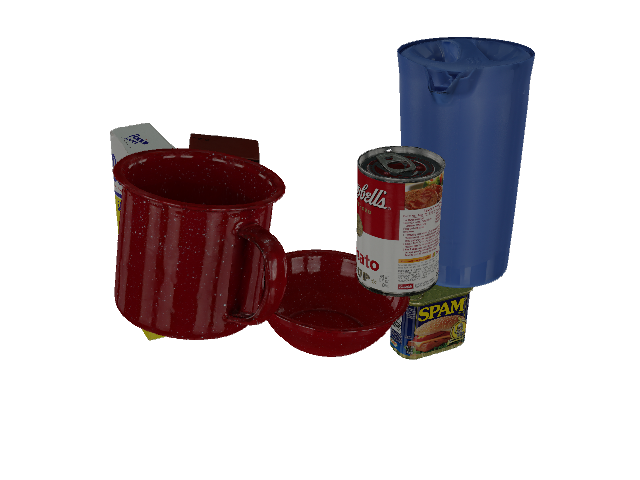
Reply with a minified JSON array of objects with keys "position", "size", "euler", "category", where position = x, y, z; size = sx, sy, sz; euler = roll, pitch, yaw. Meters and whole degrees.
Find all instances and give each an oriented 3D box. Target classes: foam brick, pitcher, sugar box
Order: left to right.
[{"position":[-0.156,-0.009,0.968],"size":[0.048,0.176,0.093],"euler":[-13,27,-22],"category":"sugar box"},{"position":[-0.108,-0.081,1.167],"size":[0.078,0.051,0.053],"euler":[5,29,-6],"category":"foam brick"},{"position":[0.147,-0.084,1.094],"size":[0.149,0.243,0.145],"euler":[-9,25,-20],"category":"pitcher"}]

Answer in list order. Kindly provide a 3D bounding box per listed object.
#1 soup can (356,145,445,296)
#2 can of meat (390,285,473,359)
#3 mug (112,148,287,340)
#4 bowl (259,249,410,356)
[{"position":[0.062,-0.015,0.841],"size":[0.068,0.102,0.068],"euler":[0,27,0],"category":"soup can"},{"position":[0.136,0.094,1.333],"size":[0.101,0.084,0.058],"euler":[-12,30,-26],"category":"can of meat"},{"position":[-0.062,0.006,0.583],"size":[0.117,0.081,0.093],"euler":[26,27,36],"category":"mug"},{"position":[0.007,0.070,1.080],"size":[0.162,0.055,0.162],"euler":[5,28,-3],"category":"bowl"}]
